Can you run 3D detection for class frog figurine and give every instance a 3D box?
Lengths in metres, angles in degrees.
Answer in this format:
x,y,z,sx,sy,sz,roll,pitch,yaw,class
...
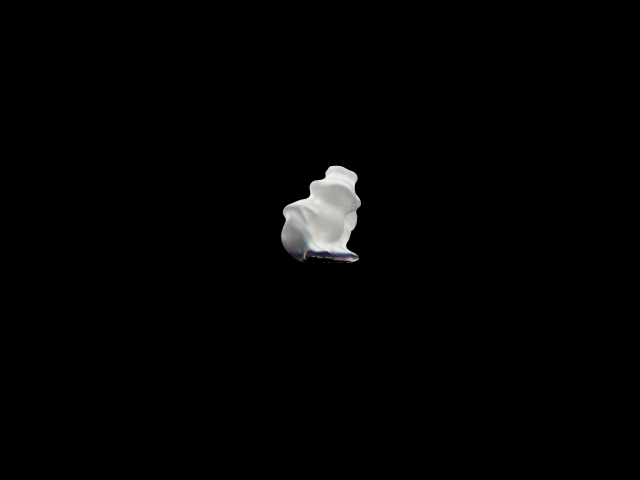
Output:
x,y,z,sx,sy,sz,roll,pitch,yaw,class
0.003,-0.043,0.850,0.137,0.161,0.121,5,-12,-27,frog figurine
